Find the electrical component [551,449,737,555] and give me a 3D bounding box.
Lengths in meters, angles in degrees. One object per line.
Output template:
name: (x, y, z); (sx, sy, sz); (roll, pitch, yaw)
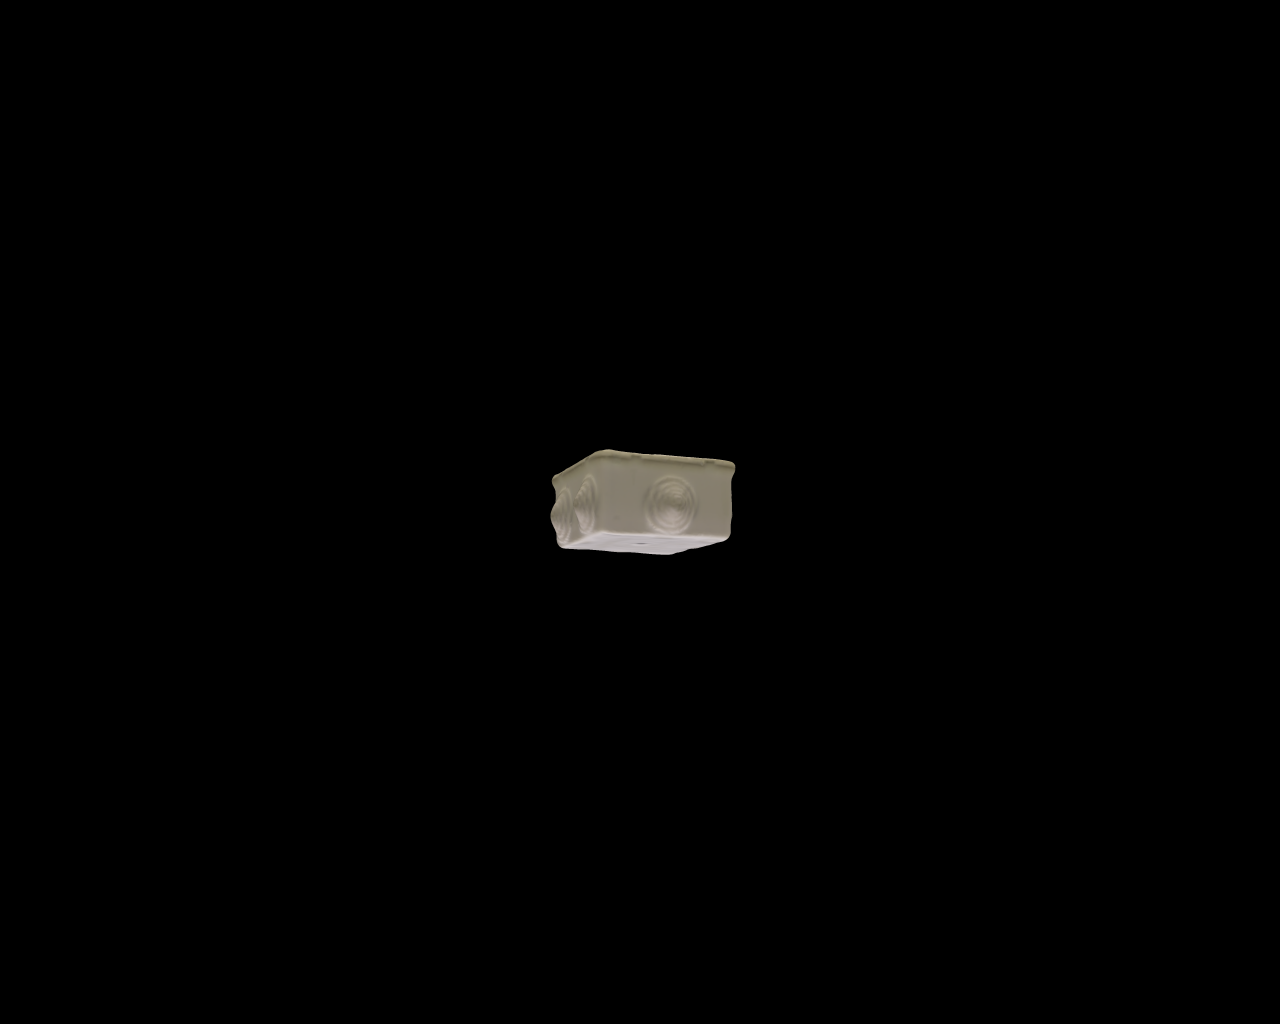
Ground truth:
electrical component: (0.001, -0.003, 0.650); (0.100, 0.048, 0.099); (4, -10, -23)
